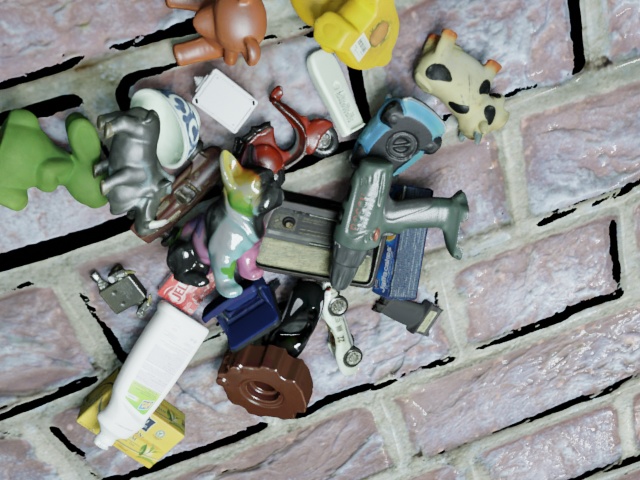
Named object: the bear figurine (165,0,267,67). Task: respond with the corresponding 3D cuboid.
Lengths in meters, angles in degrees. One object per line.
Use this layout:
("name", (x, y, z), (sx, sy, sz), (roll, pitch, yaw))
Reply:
("bear figurine", (-0.142, -0.292, 0.728), (0.132, 0.196, 0.120), (-8, 115, -9))

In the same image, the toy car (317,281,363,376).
("toy car", (0.032, 0.160, 1.003), (0.056, 0.074, 0.201), (-19, 113, -6))

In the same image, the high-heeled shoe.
("high-heeled shoe", (-0.047, 0.180, 0.954), (0.086, 0.145, 0.248), (9, 106, -15))

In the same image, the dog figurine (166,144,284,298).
("dog figurine", (-0.147, -0.038, 0.820), (0.192, 0.108, 0.219), (14, 110, 24))

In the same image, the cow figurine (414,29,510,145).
("cow figurine", (0.239, -0.243, 0.894), (0.195, 0.086, 0.127), (27, 96, -23))

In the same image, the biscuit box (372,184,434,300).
("biscuit box", (0.145, 0.005, 0.952), (0.063, 0.059, 0.202), (7, 95, -24))

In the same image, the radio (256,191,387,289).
("radio", (-0.002, -0.003, 0.934), (0.229, 0.073, 0.131), (11, 108, -18))

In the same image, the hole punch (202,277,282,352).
("hole punch", (-0.138, 0.110, 0.922), (0.142, 0.116, 0.092), (-36, 120, 4))

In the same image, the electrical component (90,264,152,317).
("electrical component", (-0.330, 0.087, 0.910), (0.078, 0.045, 0.102), (-25, 114, -4))

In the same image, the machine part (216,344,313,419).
("machine part", (-0.099, 0.260, 0.976), (0.179, 0.056, 0.179), (9, 132, 10))

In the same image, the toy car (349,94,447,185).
("toy car", (0.123, -0.172, 0.882), (0.109, 0.103, 0.161), (31, 126, -20))

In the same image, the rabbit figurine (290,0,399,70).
("rabbit figurine", (0.033, -0.331, 0.788), (0.122, 0.173, 0.162), (-57, 156, 12))

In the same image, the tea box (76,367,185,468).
("tea box", (-0.341, 0.326, 0.985), (0.098, 0.068, 0.169), (-43, 112, 6))

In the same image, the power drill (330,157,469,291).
("power drill", (0.126, -0.015, 0.872), (0.207, 0.086, 0.231), (7, 111, 2))

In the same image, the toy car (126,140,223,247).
("toy car", (-0.225, -0.071, 0.872), (0.202, 0.053, 0.089), (-43, 116, 4))

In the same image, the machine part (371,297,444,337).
("machine part", (0.171, 0.142, 1.049), (0.139, 0.039, 0.084), (20, 113, -21))

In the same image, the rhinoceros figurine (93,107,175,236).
("rhinoceros figurine", (-0.270, -0.099, 0.786), (0.112, 0.073, 0.190), (-9, 116, -32))

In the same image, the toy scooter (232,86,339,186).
("toy scooter", (-0.071, -0.162, 0.859), (0.184, 0.075, 0.135), (-33, 114, -2))

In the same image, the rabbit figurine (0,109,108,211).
("rabbit figurine", (-0.389, -0.115, 0.803), (0.170, 0.121, 0.159), (22, 98, -38))
